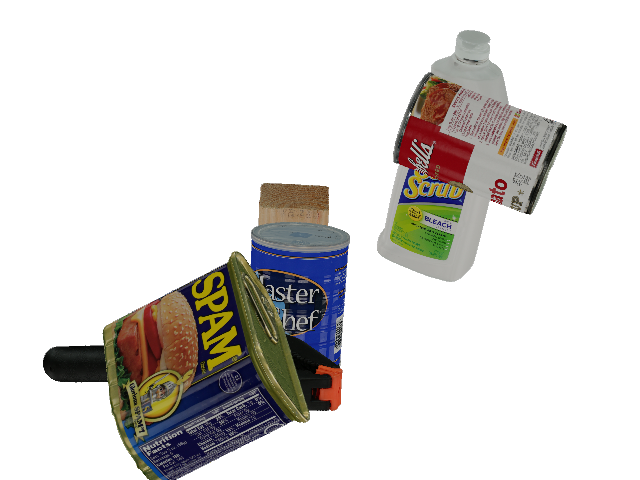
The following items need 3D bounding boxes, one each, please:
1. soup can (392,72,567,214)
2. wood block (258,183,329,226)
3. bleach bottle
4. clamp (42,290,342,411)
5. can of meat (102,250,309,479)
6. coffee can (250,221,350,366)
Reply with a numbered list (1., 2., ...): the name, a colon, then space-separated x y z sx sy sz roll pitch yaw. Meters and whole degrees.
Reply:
1. soup can: 0.110 -0.067 0.737 0.102 0.068 0.068 23 5 12
2. wood block: -0.039 0.037 1.400 0.090 0.206 0.091 3 23 -2
3. bleach bottle: 0.119 -0.083 1.023 0.103 0.251 0.068 23 40 21
4. clamp: -0.075 0.083 0.797 0.210 0.036 0.164 9 20 21
5. can of meat: -0.062 0.066 0.552 0.084 0.057 0.102 -28 39 6
6. coffee can: -0.025 0.060 1.115 0.103 0.140 0.103 3 14 -1
